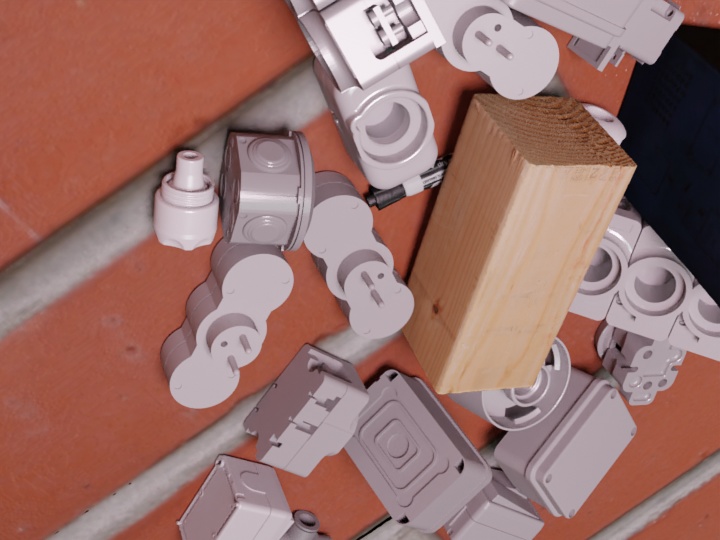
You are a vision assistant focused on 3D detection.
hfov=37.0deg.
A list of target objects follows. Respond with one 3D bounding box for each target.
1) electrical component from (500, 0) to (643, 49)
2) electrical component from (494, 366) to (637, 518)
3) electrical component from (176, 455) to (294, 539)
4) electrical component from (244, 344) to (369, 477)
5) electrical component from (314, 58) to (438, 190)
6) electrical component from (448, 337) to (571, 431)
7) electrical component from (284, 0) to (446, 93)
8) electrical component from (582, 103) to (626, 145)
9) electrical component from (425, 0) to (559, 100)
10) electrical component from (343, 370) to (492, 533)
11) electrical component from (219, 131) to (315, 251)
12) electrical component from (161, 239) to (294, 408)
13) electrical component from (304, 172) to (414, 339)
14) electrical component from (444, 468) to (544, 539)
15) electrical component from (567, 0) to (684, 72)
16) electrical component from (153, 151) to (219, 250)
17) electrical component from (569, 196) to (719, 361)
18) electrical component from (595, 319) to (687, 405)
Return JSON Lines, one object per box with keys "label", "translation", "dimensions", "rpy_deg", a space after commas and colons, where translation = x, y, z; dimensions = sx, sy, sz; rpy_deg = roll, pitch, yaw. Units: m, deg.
{"label": "electrical component", "translation": [0.124, -0.194, 0.685], "dimensions": [0.113, 0.078, 0.057], "rpy_deg": [9, 124, -42]}
{"label": "electrical component", "translation": [0.182, 0.150, 0.944], "dimensions": [0.113, 0.057, 0.078], "rpy_deg": [-48, 130, -16]}
{"label": "electrical component", "translation": [-0.104, 0.211, 0.885], "dimensions": [0.061, 0.061, 0.096], "rpy_deg": [21, 112, -32]}
{"label": "electrical component", "translation": [-0.040, 0.113, 0.854], "dimensions": [0.056, 0.050, 0.089], "rpy_deg": [28, 108, -34]}
{"label": "electrical component", "translation": [0.013, -0.105, 0.722], "dimensions": [0.054, 0.059, 0.095], "rpy_deg": [-27, 128, -4]}
{"label": "electrical component", "translation": [0.126, 0.086, 0.912], "dimensions": [0.099, 0.064, 0.099], "rpy_deg": [-11, 114, -25]}
{"label": "electrical component", "translation": [-0.022, -0.182, 0.610], "dimensions": [0.062, 0.089, 0.150], "rpy_deg": [-31, 109, 0]}
{"label": "electrical component", "translation": [0.167, -0.091, 0.808], "dimensions": [0.048, 0.048, 0.062], "rpy_deg": [6, 126, -26]}
{"label": "electrical component", "translation": [0.077, -0.155, 0.703], "dimensions": [0.138, 0.073, 0.052], "rpy_deg": [25, 109, -31]}
{"label": "electrical component", "translation": [0.043, 0.146, 0.868], "dimensions": [0.078, 0.113, 0.057], "rpy_deg": [-45, 146, 10]}
{"label": "electrical component", "translation": [-0.062, -0.053, 0.714], "dimensions": [0.051, 0.080, 0.080], "rpy_deg": [2, 121, -18]}
{"label": "electrical component", "translation": [-0.092, 0.045, 0.770], "dimensions": [0.052, 0.073, 0.138], "rpy_deg": [18, 114, -31]}
{"label": "electrical component", "translation": [0.000, 0.000, 0.779], "dimensions": [0.052, 0.073, 0.138], "rpy_deg": [-30, 129, -2]}
{"label": "electrical component", "translation": [0.112, 0.215, 0.979], "dimensions": [0.096, 0.061, 0.061], "rpy_deg": [27, 109, -34]}
{"label": "electrical component", "translation": [0.189, -0.179, 0.759], "dimensions": [0.064, 0.042, 0.081], "rpy_deg": [16, 115, -35]}
{"label": "electrical component", "translation": [-0.115, -0.048, 0.718], "dimensions": [0.043, 0.043, 0.062], "rpy_deg": [-3, 122, -21]}
{"label": "electrical component", "translation": [0.230, 0.002, 0.839], "dimensions": [0.150, 0.061, 0.089], "rpy_deg": [18, 118, 6]}
{"label": "electrical component", "translation": [0.242, 0.069, 0.938], "dimensions": [0.058, 0.057, 0.078], "rpy_deg": [0, 121, -23]}
